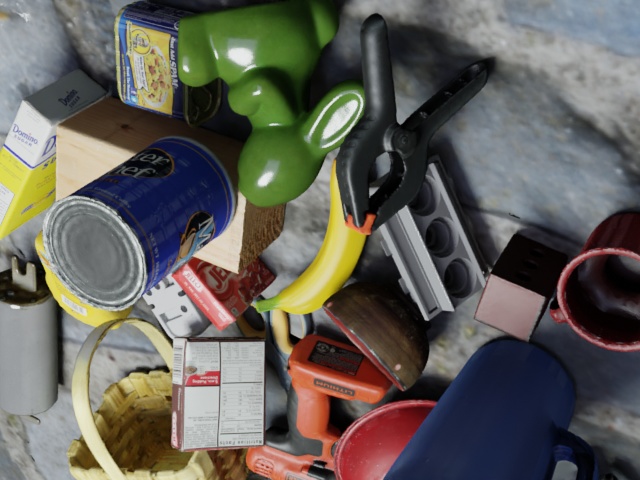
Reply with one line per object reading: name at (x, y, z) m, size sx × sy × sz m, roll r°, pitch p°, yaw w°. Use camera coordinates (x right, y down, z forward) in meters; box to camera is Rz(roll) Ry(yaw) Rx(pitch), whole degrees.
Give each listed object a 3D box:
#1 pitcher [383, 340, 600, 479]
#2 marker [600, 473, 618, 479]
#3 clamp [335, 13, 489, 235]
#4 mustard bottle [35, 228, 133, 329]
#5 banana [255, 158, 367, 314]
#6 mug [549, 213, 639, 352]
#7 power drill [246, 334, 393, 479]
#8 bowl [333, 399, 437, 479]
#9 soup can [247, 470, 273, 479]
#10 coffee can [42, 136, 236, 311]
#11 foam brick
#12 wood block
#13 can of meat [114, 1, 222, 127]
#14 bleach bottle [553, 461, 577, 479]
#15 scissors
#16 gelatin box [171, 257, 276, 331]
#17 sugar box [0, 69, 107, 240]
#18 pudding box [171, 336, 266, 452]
pitcher at (0.147, 0.190, 0.905) m, size 0.149 × 0.242 × 0.145 m, roll 37°, pitch 128°, yaw 6°
marker at (0.303, 0.256, 0.987) m, size 0.121 × 0.020 × 0.020 m, roll 41°, pitch 129°, yaw -8°
clamp at (0.069, -0.086, 0.859) m, size 0.120 × 0.039 × 0.171 m, roll 10°, pitch 102°, yaw -21°
mustard bottle at (-0.246, 0.025, 1.100) m, size 0.096 × 0.058 × 0.192 m, roll 32°, pitch 156°, yaw 10°
banana at (0.008, 0.006, 0.997) m, size 0.198 × 0.069 × 0.037 m, roll -62°, pitch 35°, yaw 31°
mug at (0.239, 0.035, 0.867) m, size 0.117 × 0.081 × 0.093 m, roll -33°, pitch 98°, yaw 38°
power drill at (0.022, 0.197, 1.092) m, size 0.184 × 0.057 × 0.188 m, roll 17°, pitch 123°, yaw 7°
bowl at (0.094, 0.233, 1.039) m, size 0.162 × 0.055 × 0.162 m, roll 0°, pitch 123°, yaw 0°
soup can at (-0.065, 0.321, 1.211) m, size 0.069 × 0.068 × 0.102 m, roll 1°, pitch 117°, yaw 29°
coffee can at (-0.150, -0.017, 0.904) m, size 0.103 × 0.140 × 0.103 m, roll 13°, pitch 120°, yaw 23°
foam brick at (0.172, 0.040, 0.911) m, size 0.053 × 0.078 × 0.051 m, roll 23°, pitch 125°, yaw 14°
wood block at (-0.142, -0.057, 1.025) m, size 0.206 × 0.090 × 0.090 m, roll 21°, pitch 124°, yaw 19°
can of meat at (-0.140, -0.164, 0.985) m, size 0.084 × 0.057 × 0.102 m, roll 18°, pitch 123°, yaw 23°
bleach bottle at (0.249, 0.324, 1.041) m, size 0.103 × 0.068 × 0.251 m, roll -9°, pitch 114°, yaw 35°
scissors at (-0.050, 0.135, 1.130) m, size 0.096 × 0.016 × 0.202 m, roll 19°, pitch 124°, yaw 21°
gelatin box at (-0.093, 0.036, 1.051) m, size 0.030 × 0.089 × 0.073 m, roll -36°, pitch 96°, yaw 38°
sugar box at (-0.286, -0.086, 1.088) m, size 0.048 × 0.093 × 0.176 m, roll 41°, pitch 129°, yaw 1°
pudding box at (-0.101, 0.153, 1.073) m, size 0.039 × 0.089 × 0.113 m, roll 177°, pitch 95°, yaw -65°
